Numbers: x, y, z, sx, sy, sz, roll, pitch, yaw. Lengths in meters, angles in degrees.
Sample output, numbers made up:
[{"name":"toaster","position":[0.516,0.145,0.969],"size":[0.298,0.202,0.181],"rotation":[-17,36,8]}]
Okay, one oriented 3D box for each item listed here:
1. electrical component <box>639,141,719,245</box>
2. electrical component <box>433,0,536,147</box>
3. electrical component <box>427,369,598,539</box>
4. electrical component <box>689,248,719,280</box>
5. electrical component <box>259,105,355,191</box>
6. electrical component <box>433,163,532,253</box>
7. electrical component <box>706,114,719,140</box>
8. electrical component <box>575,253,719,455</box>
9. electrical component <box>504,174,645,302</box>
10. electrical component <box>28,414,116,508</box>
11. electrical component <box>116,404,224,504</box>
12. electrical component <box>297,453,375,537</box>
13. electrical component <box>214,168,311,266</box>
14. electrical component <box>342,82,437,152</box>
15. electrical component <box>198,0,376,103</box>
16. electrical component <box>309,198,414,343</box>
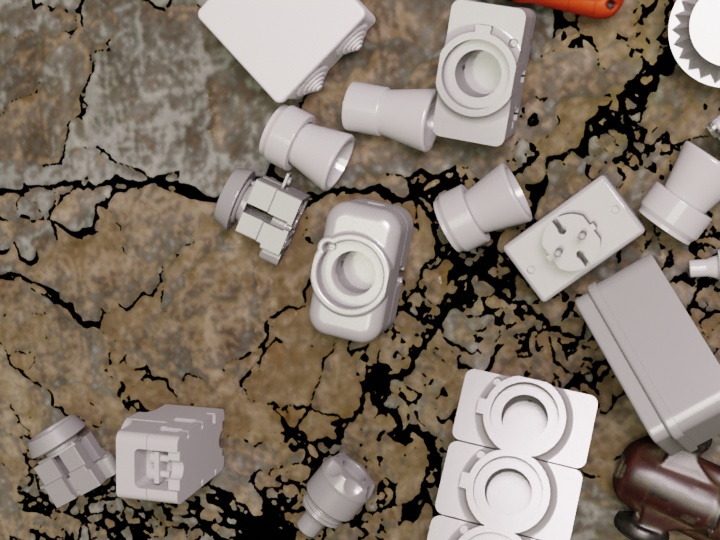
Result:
[{"name":"electrical component","position":[0.217,-0.050,0.708],"size":[0.045,0.045,0.055],"rotation":[36,105,8]},{"name":"electrical component","position":[0.083,-0.132,0.720],"size":[0.050,0.056,0.089],"rotation":[12,107,14]},{"name":"electrical component","position":[0.101,0.151,0.726],"size":[0.089,0.061,0.150],"rotation":[12,77,12]},{"name":"electrical component","position":[0.250,-0.003,0.711],"size":[0.061,0.035,0.035],"rotation":[-4,96,17]},{"name":"electrical component","position":[-0.038,-0.088,0.768],"size":[0.055,0.045,0.045],"rotation":[28,103,10]},{"name":"electrical component","position":[0.085,-0.042,0.742],"size":[0.055,0.045,0.045],"rotation":[-27,90,17]},{"name":"electrical component","position":[0.275,-0.074,0.681],"size":[0.061,0.062,0.096],"rotation":[-38,87,16]},{"name":"electrical component","position":[0.194,0.056,0.692],"size":[0.057,0.078,0.113],"rotation":[-32,62,13]},{"name":"electrical component","position":[0.141,-0.020,0.714],"size":[0.083,0.076,0.047],"rotation":[-37,87,16]},{"name":"electrical component","position":[-0.229,0.148,0.846],"size":[0.066,0.048,0.055],"rotation":[-29,96,16]},{"name":"electrical component","position":[-0.143,0.134,0.799],"size":[0.056,0.089,0.050],"rotation":[3,98,14]},{"name":"electrical component","position":[-0.022,0.170,0.797],"size":[0.043,0.043,0.062],"rotation":[40,105,7]},{"name":"electrical component","position":[-0.072,-0.044,0.782],"size":[0.055,0.048,0.066],"rotation":[25,102,2]},{"name":"electrical component","position":[0.020,-0.110,0.753],"size":[0.065,0.044,0.044],"rotation":[13,100,17]},{"name":"electrical component","position":[-0.049,-0.178,0.757],"size":[0.100,0.048,0.099],"rotation":[-43,85,15]},{"name":"electrical component","position":[0.000,0.000,0.762],"size":[0.054,0.059,0.095],"rotation":[13,100,12]}]
